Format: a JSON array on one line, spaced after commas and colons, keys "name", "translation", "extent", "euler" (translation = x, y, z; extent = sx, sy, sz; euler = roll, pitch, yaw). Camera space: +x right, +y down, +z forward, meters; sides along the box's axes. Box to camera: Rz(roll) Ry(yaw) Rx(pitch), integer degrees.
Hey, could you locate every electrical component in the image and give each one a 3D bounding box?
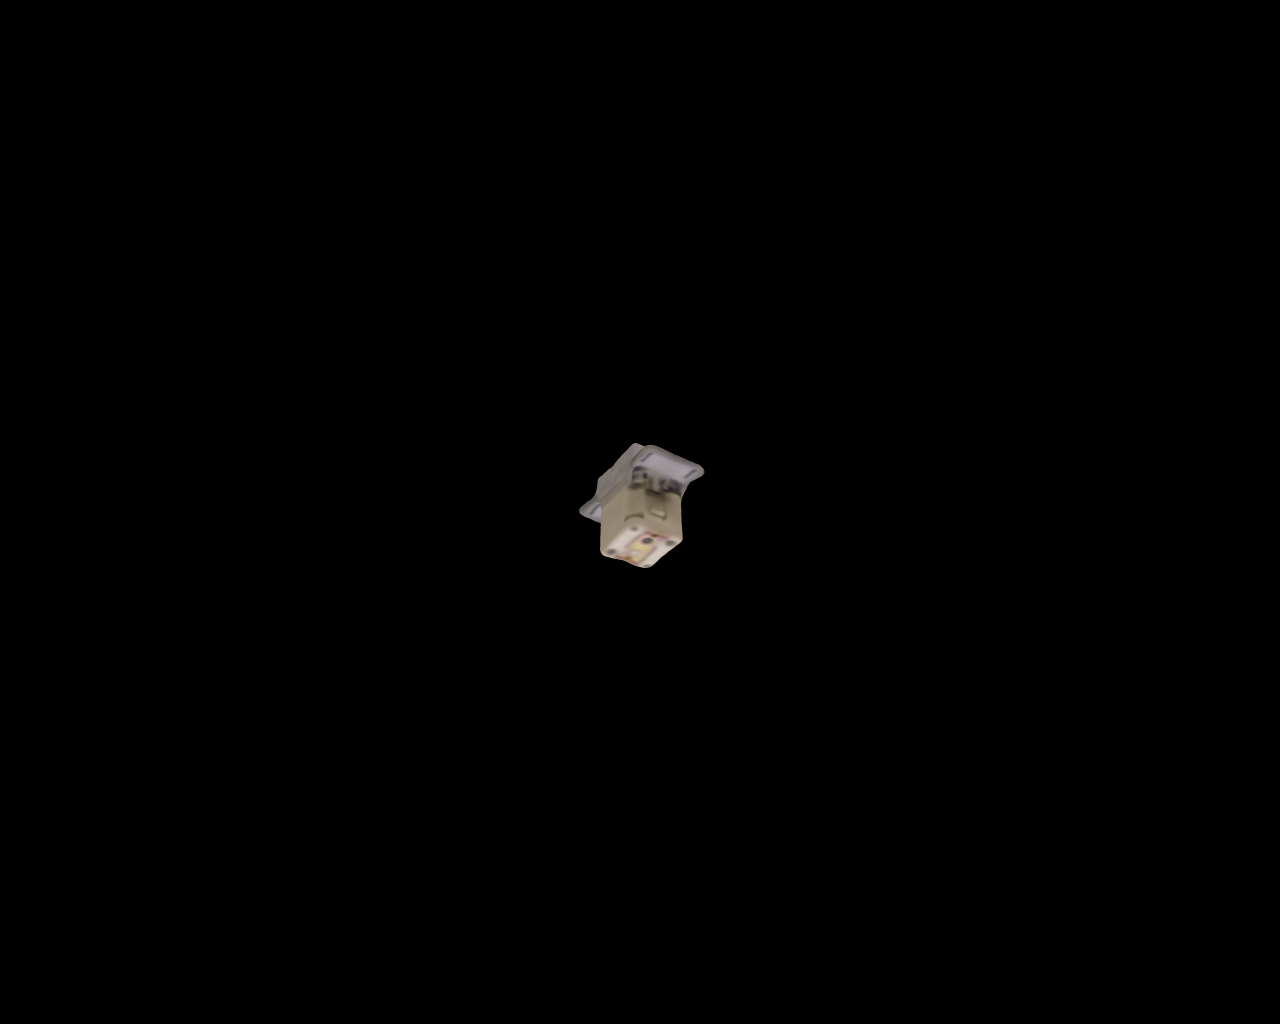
[{"name": "electrical component", "translation": [0.001, -0.003, 0.650], "extent": [0.042, 0.064, 0.081], "euler": [20, -40, -25]}]
